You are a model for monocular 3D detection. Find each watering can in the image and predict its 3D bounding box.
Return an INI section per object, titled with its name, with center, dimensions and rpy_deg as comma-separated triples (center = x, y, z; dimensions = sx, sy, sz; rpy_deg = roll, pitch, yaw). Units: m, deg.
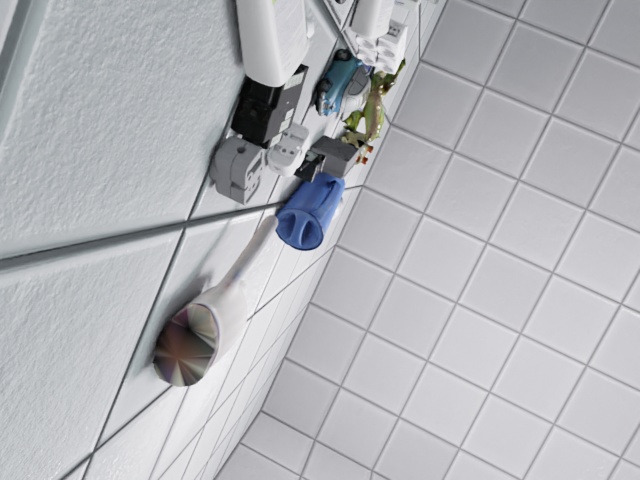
[watering can]
center = -0.181, 0.120, 0.917
dimensions = 0.344, 0.104, 0.226
rpy_deg = -65, 173, 13

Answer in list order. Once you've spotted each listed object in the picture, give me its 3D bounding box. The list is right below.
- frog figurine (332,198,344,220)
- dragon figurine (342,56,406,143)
[frog figurine]
center = 0.005, -0.080, 1.592
dimensions = 0.139, 0.122, 0.157
rpy_deg = -107, -153, -72
[dragon figurine]
center = 0.167, -0.407, 1.445
dimensions = 0.417, 0.122, 0.240
rpy_deg = -100, -146, -69
